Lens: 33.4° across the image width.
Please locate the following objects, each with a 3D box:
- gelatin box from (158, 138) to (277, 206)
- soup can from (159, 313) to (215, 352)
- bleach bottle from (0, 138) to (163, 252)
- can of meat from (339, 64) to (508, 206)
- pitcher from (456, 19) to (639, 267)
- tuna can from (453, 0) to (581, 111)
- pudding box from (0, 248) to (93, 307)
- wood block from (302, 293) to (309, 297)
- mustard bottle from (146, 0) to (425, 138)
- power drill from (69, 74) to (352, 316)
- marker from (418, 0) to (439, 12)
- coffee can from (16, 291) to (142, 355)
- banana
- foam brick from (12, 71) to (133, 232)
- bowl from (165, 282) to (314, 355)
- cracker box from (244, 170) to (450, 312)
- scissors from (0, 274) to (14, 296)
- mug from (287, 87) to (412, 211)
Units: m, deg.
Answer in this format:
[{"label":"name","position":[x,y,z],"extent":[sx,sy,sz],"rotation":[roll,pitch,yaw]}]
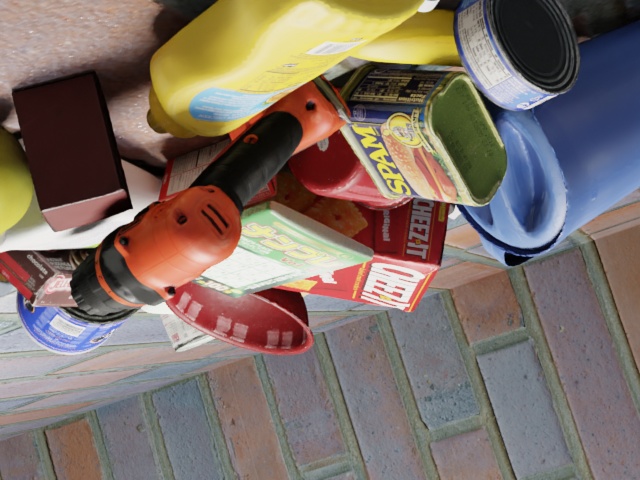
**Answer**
[{"label":"gelatin box","position":[-0.077,-0.048,0.824],"extent":[0.089,0.030,0.073],"rotation":[-18,-151,8]},{"label":"soup can","position":[-0.157,0.072,1.253],"extent":[0.068,0.102,0.068],"rotation":[-23,172,-4]},{"label":"bleach bottle","position":[-0.175,-0.024,0.810],"extent":[0.102,0.068,0.250],"rotation":[-16,174,9]},{"label":"can of meat","position":[0.072,-0.071,0.734],"extent":[0.084,0.102,0.057],"rotation":[11,-124,45]},{"label":"pitcher","position":[0.216,-0.087,0.825],"extent":[0.242,0.145,0.149],"rotation":[-27,-177,-27]},{"label":"tuna can","position":[0.125,-0.126,0.678],"extent":[0.085,0.086,0.034],"rotation":[-9,169,-42]},{"label":"pudding box","position":[-0.216,0.012,0.846],"extent":[0.039,0.090,0.113],"rotation":[-51,163,8]},{"label":"wood block","position":[-0.041,0.015,1.185],"extent":[0.090,0.091,0.206],"rotation":[-11,169,-29]},{"label":"mustard bottle","position":[-0.039,-0.104,0.595],"extent":[0.096,0.058,0.192],"rotation":[-16,172,-46]},{"label":"power drill","position":[-0.073,-0.029,0.702],"extent":[0.185,0.057,0.187],"rotation":[-22,-156,52]},{"label":"marker","position":[0.076,-0.161,0.592],"extent":[0.020,0.020,0.121],"rotation":[-14,170,-17]},{"label":"coffee can","position":[-0.219,0.043,0.988],"extent":[0.102,0.103,0.140],"rotation":[-13,169,-27]},{"label":"banana","position":[0.085,-0.136,0.720],"extent":[0.197,0.037,0.070],"rotation":[-5,-166,-43]},{"label":"foam brick","position":[-0.147,-0.052,0.641],"extent":[0.051,0.078,0.053],"rotation":[-14,170,-8]},{"label":"bowl","position":[-0.076,0.059,1.089],"extent":[0.162,0.055,0.162],"rotation":[15,154,7]},{"label":"cracker box","position":[-0.006,0.001,0.942],"extent":[0.213,0.072,0.164],"rotation":[10,163,0]},{"label":"scissors","position":[-0.290,0.008,0.756],"extent":[0.016,0.096,0.201],"rotation":[-58,166,5]},{"label":"mug","position":[0.035,-0.080,0.811],"extent":[0.117,0.093,0.081],"rotation":[-48,152,25]}]
